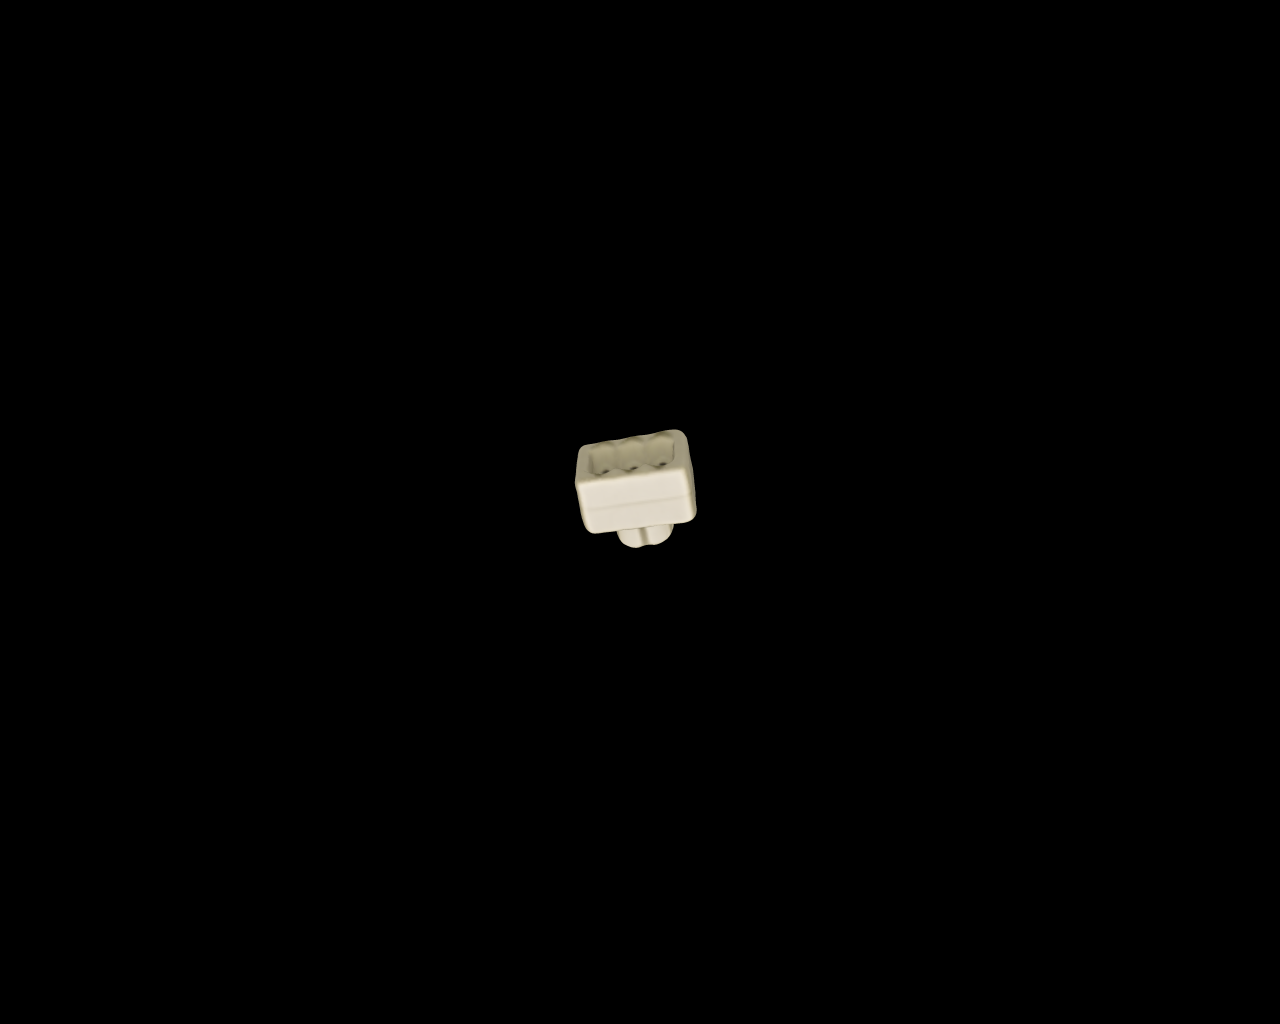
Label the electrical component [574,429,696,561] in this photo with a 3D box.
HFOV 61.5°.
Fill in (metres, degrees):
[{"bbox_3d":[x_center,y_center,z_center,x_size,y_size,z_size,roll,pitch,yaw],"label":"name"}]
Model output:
[{"bbox_3d":[0.001,-0.003,0.650,0.066,0.076,0.047,-8,34,5],"label":"electrical component"}]
